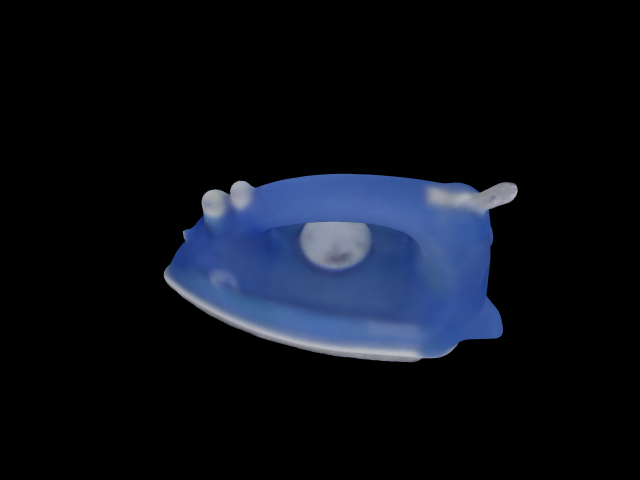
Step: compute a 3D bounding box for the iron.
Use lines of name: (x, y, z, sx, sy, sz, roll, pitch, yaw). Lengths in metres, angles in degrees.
iron: (0.004, 0.001, 0.400, 0.258, 0.141, 0.118, 3, 56, 2)
